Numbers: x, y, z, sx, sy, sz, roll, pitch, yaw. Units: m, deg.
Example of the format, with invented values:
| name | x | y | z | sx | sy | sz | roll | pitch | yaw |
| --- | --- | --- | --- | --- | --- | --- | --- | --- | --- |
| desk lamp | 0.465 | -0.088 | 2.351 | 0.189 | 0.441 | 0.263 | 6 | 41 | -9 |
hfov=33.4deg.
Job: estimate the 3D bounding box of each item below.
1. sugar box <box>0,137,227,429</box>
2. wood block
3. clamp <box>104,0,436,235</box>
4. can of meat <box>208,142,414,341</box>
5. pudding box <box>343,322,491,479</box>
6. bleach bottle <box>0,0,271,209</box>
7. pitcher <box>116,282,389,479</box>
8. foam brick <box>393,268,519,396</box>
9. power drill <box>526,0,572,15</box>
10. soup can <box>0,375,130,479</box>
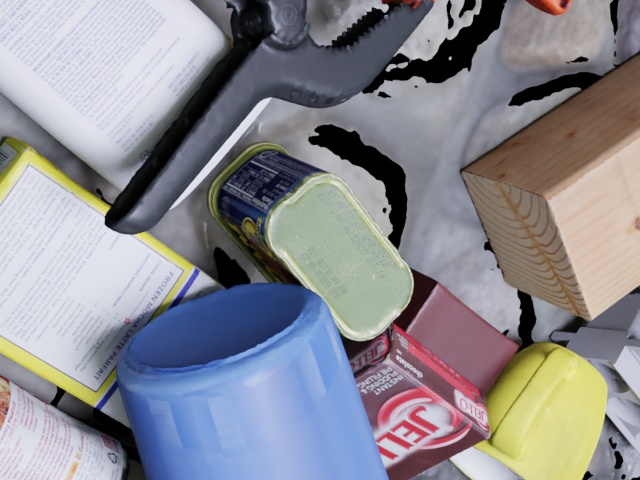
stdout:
| name | x | y | z | sx | sy | sz | roll | pitch | yaw |
| --- | --- | --- | --- | --- | --- | --- | --- | --- | --- |
| sugar box | -0.115 | 0.034 | 0.563 | 0.176 | 0.048 | 0.093 | 39 | 85 | -32 |
| wood block | 0.206 | -0.052 | 0.669 | 0.206 | 0.090 | 0.091 | -33 | 115 | -15 |
| clamp | -0.028 | -0.094 | 0.504 | 0.209 | 0.036 | 0.164 | -10 | 102 | -36 |
| can of meat | -0.004 | 0.001 | 0.584 | 0.057 | 0.084 | 0.102 | -44 | 117 | -9 |
| pudding box | 0.028 | 0.104 | 0.620 | 0.114 | 0.039 | 0.090 | -34 | 122 | 30 |
| bleach bottle | -0.139 | -0.128 | 0.501 | 0.250 | 0.068 | 0.102 | 44 | 79 | -25 |
| pitcher | -0.028 | 0.153 | 0.546 | 0.149 | 0.145 | 0.243 | -40 | 121 | -50 |
| foam brick | 0.070 | 0.060 | 0.654 | 0.078 | 0.051 | 0.053 | 38 | 86 | -28 |
| power drill | 0.162 | -0.221 | 0.590 | 0.184 | 0.057 | 0.188 | 36 | 99 | -14 |
| soup can | -0.158 | 0.111 | 0.548 | 0.102 | 0.069 | 0.068 | 37 | 86 | -29 |
